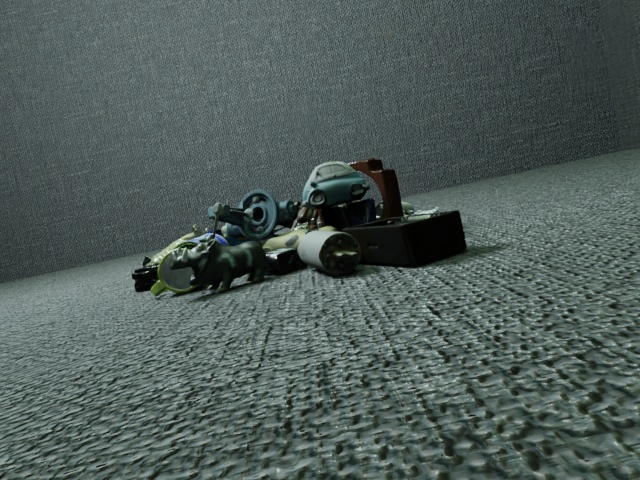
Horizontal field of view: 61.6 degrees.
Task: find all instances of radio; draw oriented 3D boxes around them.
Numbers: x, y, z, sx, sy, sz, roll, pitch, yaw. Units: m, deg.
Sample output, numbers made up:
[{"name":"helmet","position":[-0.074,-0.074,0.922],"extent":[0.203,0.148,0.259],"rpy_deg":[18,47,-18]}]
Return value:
[{"name":"radio","position":[0.149,-0.004,0.977],"extent":[0.131,0.073,0.230],"rpy_deg":[-15,6,-24]}]

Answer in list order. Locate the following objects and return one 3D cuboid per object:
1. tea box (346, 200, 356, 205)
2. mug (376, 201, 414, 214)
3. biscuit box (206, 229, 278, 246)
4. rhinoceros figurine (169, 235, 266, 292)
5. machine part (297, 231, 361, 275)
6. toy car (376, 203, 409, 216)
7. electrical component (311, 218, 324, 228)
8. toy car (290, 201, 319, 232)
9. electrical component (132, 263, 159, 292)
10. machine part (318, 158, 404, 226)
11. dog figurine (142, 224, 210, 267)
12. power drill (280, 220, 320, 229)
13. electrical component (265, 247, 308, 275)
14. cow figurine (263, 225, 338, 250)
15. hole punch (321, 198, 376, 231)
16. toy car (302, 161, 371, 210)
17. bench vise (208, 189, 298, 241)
[{"name":"tea box","position":[0.075,-0.093,1.571],"extent":[0.068,0.169,0.098],"rpy_deg":[-10,4,5]},{"name":"mug","position":[0.234,-0.081,1.589],"extent":[0.107,0.080,0.110],"rpy_deg":[-9,2,-35]},{"name":"biscuit box","position":[-0.201,0.008,1.432],"extent":[0.202,0.059,0.063],"rpy_deg":[5,-2,-27]},{"name":"rhinoceros figurine","position":[-0.197,0.045,1.055],"extent":[0.190,0.112,0.073],"rpy_deg":[-6,4,-23]},{"name":"machine part","position":[0.013,0.021,1.003],"extent":[0.079,0.079,0.243],"rpy_deg":[-13,6,-15]},{"name":"toy car","position":[0.179,-0.058,1.489],"extent":[0.073,0.056,0.202],"rpy_deg":[-23,20,-18]},{"name":"electrical component","position":[-0.003,-0.004,1.305],"extent":[0.021,0.094,0.063],"rpy_deg":[-18,-23,25]},{"name":"toy car","position":[-0.042,-0.037,1.365],"extent":[0.089,0.053,0.202],"rpy_deg":[3,49,19]},{"name":"electrical component","position":[-0.387,0.084,1.354],"extent":[0.134,0.058,0.115],"rpy_deg":[-12,7,9]},{"name":"machine part","position":[0.097,-0.091,1.325],"extent":[0.202,0.200,0.087],"rpy_deg":[-9,4,32]},{"name":"dog figurine","position":[-0.376,0.056,1.496],"extent":[0.191,0.121,0.172],"rpy_deg":[-28,-33,13]},{"name":"power drill","position":[-0.050,-0.043,1.522],"extent":[0.207,0.086,0.232],"rpy_deg":[24,10,-5]},{"name":"electrical component","position":[-0.090,0.044,1.144],"extent":[0.075,0.047,0.119],"rpy_deg":[-16,6,-40]},{"name":"cow figurine","position":[-0.044,0.010,1.214],"extent":[0.195,0.085,0.127],"rpy_deg":[-13,6,25]},{"name":"hole punch","position":[0.075,-0.033,1.212],"extent":[0.092,0.115,0.142],"rpy_deg":[-22,6,-30]},{"name":"toy car","position":[0.030,-0.129,1.231],"extent":[0.162,0.103,0.109],"rpy_deg":[-15,1,10]},{"name":"bench vise","position":[-0.182,-0.054,1.266],"extent":[0.224,0.128,0.240],"rpy_deg":[-2,-5,31]}]
